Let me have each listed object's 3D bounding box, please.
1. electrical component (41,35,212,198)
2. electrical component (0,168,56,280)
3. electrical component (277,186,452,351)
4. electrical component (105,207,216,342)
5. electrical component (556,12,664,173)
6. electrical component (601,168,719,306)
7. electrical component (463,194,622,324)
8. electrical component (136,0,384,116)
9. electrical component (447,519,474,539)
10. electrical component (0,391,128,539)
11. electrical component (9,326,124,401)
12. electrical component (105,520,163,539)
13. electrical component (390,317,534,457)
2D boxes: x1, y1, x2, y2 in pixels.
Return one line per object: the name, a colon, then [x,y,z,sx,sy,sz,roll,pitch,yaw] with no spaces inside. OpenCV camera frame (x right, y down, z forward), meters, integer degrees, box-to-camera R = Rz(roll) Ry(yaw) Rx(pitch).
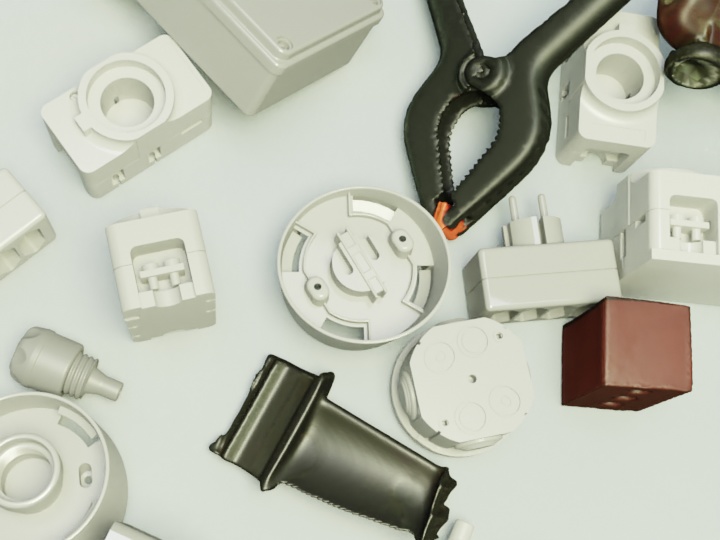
electrical component: [-0.137,-0.093,0.642,0.089,0.055,0.050,-35,83,-14]
electrical component: [-0.234,-0.027,0.617,0.083,0.047,0.075,-40,84,-15]
electrical component: [0.000,0.000,0.632,0.099,0.064,0.099,2,75,-7]
electrical component: [-0.111,0.001,0.603,0.050,0.089,0.055,-12,78,-10]
electrical component: [0.159,-0.116,0.687,0.050,0.055,0.089,8,75,-6]
electrical component: [0.232,-0.018,0.654,0.150,0.089,0.061,6,75,-6]
electrical component: [0.107,-0.010,0.657,0.083,0.047,0.075,-4,76,-8]
electrical component: [-0.060,-0.163,0.650,0.108,0.056,0.109,46,46,5]
electrical component: [0.049,0.172,0.610,0.035,0.035,0.061,25,71,-1]
electrical component: [-0.179,0.118,0.588,0.099,0.064,0.099,2,65,-4]
electrical component: [-0.165,0.058,0.611,0.061,0.035,0.035,23,74,-4]
electrical component: [-0.110,0.166,0.561,0.056,0.089,0.050,25,74,-1]
electrical component: [0.060,0.067,0.629,0.080,0.051,0.080,2,75,-7]
